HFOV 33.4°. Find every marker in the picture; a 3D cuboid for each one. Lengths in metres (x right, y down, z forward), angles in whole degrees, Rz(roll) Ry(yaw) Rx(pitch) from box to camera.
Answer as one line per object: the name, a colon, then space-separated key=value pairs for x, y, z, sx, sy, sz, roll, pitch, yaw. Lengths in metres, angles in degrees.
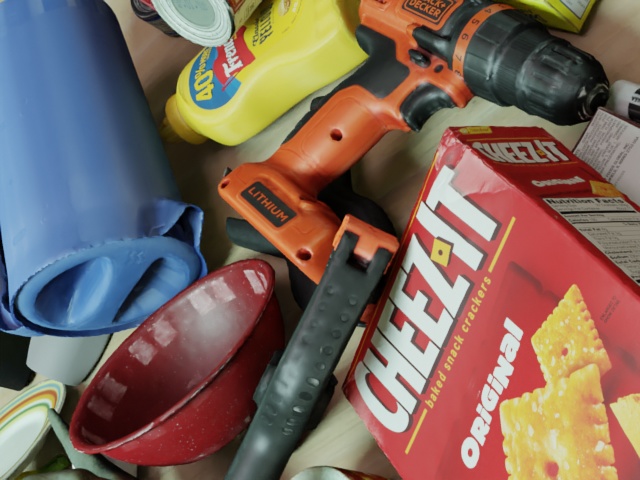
marker: x=0.189 y=-0.054 z=0.511 sx=0.121 sy=0.020 sz=0.020 roll=30 pitch=95 yaw=47

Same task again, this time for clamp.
clamp: x=-0.004 y=0.001 z=0.668 sx=0.120 sy=0.039 sz=0.171 roll=-51 pitch=40 yaw=29
clamp: x=-0.012 y=0.077 z=0.552 sx=0.164 sy=0.036 sz=0.210 roll=-57 pitch=-8 yaw=-69

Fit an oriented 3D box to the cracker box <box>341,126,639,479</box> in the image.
cracker box: x=0.106 y=0.072 z=0.464 sx=0.214 sy=0.071 sz=0.164 roll=50 pitch=131 yaw=43

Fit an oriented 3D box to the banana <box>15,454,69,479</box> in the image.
banana: x=-0.229 y=0.256 z=0.779 sx=0.070 sy=0.037 sz=0.198 roll=-16 pitch=62 yaw=41

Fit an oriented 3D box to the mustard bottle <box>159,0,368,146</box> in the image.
mustard bottle: x=-0.044 y=-0.120 z=0.744 sx=0.192 sy=0.058 sz=0.096 roll=-31 pitch=44 yaw=33

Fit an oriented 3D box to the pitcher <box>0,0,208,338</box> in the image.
pitcher: x=-0.183 y=-0.056 z=0.772 sx=0.145 sy=0.149 sz=0.243 roll=106 pitch=149 yaw=-58

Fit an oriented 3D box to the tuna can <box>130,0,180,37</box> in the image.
tuna can: x=-0.118 y=-0.214 z=0.877 sx=0.086 sy=0.033 sz=0.086 roll=-22 pitch=57 yaw=38

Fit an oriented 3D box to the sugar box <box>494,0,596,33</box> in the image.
sugar box: x=0.146 y=-0.212 z=0.607 sx=0.093 sy=0.048 sz=0.176 roll=31 pitch=92 yaw=48

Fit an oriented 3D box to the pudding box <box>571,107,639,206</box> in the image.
pudding box: x=0.156 y=-0.001 z=0.508 sx=0.090 sy=0.039 sz=0.114 roll=-60 pitch=40 yaw=10

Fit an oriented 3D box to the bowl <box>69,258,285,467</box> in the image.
bowl: x=-0.076 y=0.085 z=0.658 sx=0.162 sy=0.055 sz=0.162 roll=-35 pitch=20 yaw=14

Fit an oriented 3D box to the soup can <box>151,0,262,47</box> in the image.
soup can: x=-0.060 y=-0.187 z=0.712 sx=0.069 sy=0.068 sz=0.102 roll=2 pitch=49 yaw=45

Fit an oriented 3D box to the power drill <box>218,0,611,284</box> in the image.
power drill: x=0.045 y=-0.059 z=0.597 sx=0.187 sy=0.057 sz=0.185 roll=-48 pitch=44 yaw=-3

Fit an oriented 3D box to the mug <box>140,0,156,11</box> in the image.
mug: x=-0.093 y=-0.194 z=0.781 sx=0.093 sy=0.081 sz=0.117 roll=-53 pitch=13 yaw=24
